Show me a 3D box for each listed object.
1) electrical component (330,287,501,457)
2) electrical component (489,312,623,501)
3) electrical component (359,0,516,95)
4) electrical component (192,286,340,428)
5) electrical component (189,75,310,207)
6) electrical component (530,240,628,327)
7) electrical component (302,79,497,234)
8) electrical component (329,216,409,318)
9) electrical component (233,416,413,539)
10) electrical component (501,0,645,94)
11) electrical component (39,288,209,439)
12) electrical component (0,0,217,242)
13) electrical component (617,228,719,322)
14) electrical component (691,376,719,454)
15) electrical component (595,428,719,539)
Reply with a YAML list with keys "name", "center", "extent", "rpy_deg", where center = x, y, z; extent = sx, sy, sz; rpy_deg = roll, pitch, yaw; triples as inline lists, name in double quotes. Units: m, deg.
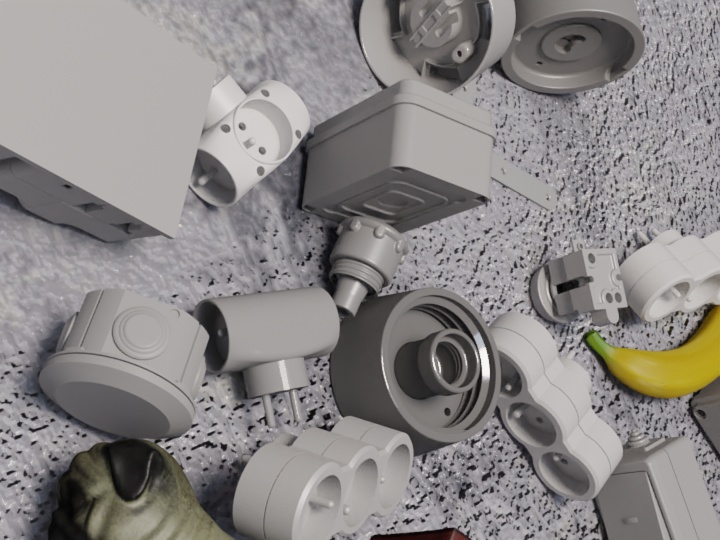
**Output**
- name: "electrical component"
  center: [0.042, 0.063, 0.686]
  extent: [0.108, 0.060, 0.108]
  rpy_deg: [12, 69, -34]
- name: "electrical component"
  center: [0.139, 0.086, 0.757]
  extent: [0.074, 0.052, 0.138]
  rpy_deg: [-43, 103, -37]
- name: "electrical component"
  center: [0.055, -0.174, 0.748]
  extent: [0.064, 0.099, 0.099]
  rpy_deg: [-33, 97, -45]
- name: "electrical component"
  center: [-0.052, 0.052, 0.629]
  extent: [0.077, 0.044, 0.079]
  rpy_deg: [-6, 80, -38]
- name: "electrical component"
  center: [-0.080, -0.091, 0.651]
  extent: [0.079, 0.044, 0.077]
  rpy_deg: [51, 53, -13]
- name: "electrical component"
  center: [0.160, 0.012, 0.794]
  extent: [0.048, 0.055, 0.066]
  rpy_deg: [-3, 78, -38]
- name: "electrical component"
  center: [0.023, -0.068, 0.678]
  extent: [0.078, 0.113, 0.057]
  rpy_deg: [17, 70, -32]
- name: "electrical component"
  center: [0.000, 0.000, 0.685]
  extent: [0.048, 0.048, 0.062]
  rpy_deg: [35, 65, -24]
- name: "electrical component"
  center: [-0.031, 0.115, 0.610]
  extent: [0.138, 0.074, 0.052]
  rpy_deg: [-5, 107, -62]
- name: "electrical component"
  center: [0.161, -0.190, 0.827]
  extent: [0.108, 0.108, 0.060]
  rpy_deg: [16, 61, -33]
- name: "electrical component"
  center: [-0.120, 0.051, 0.556]
  extent: [0.080, 0.080, 0.051]
  rpy_deg: [32, 53, -26]
- name: "electrical component"
  center: [-0.169, -0.097, 0.545]
  extent: [0.186, 0.060, 0.105]
  rpy_deg: [32, 62, -46]
- name: "electrical component"
  center: [0.256, -0.008, 0.876]
  extent: [0.138, 0.052, 0.073]
  rpy_deg: [-10, 49, -35]
- name: "electrical component"
  center: [0.344, 0.126, 0.866]
  extent: [0.108, 0.109, 0.056]
  rpy_deg: [55, 49, -11]
- name: "electrical component"
  center: [0.209, 0.164, 0.781]
  extent: [0.061, 0.062, 0.096]
  rpy_deg: [-18, 87, -39]
